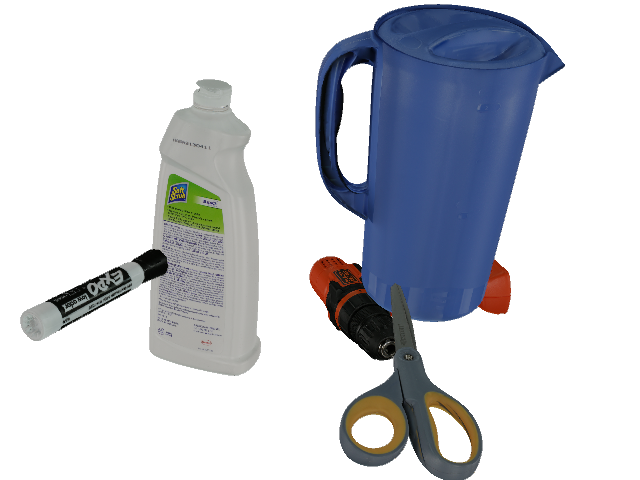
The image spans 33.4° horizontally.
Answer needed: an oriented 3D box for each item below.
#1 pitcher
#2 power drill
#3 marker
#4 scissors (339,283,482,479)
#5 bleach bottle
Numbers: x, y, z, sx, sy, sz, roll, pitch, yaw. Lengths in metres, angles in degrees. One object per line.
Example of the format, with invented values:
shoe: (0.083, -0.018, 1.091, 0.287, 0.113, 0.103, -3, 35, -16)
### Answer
pitcher: (0.086, -0.059, 0.862, 0.149, 0.243, 0.144, 26, 37, 30)
power drill: (0.099, 0.057, 1.110, 0.187, 0.057, 0.185, -8, 27, -18)
marker: (-0.134, 0.030, 0.652, 0.020, 0.020, 0.120, 0, 18, 31)
scissors: (0.042, 0.088, 0.710, 0.096, 0.016, 0.202, -5, 32, -16)
bleach bottle: (-0.093, -0.012, 0.923, 0.102, 0.251, 0.068, 12, 23, 11)
